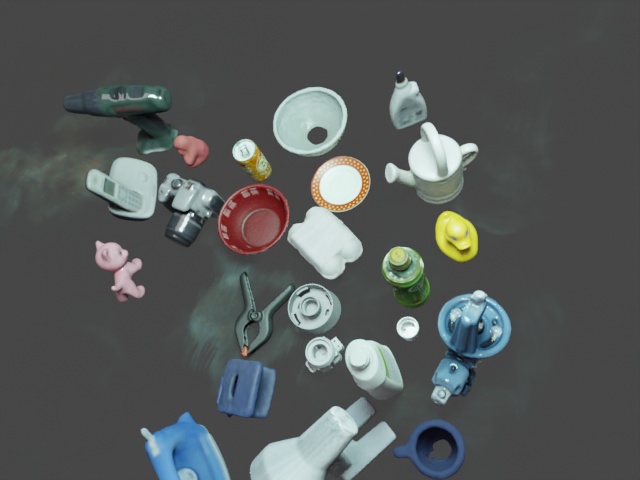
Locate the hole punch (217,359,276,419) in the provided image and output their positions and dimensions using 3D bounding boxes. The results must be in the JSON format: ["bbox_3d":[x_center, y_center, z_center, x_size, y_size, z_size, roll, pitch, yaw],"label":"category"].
[{"bbox_3d":[-0.147,0.283,1.085,0.101,0.091,0.109,5,71,17],"label":"hole punch"}]

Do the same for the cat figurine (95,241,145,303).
[{"bbox_3d":[-0.440,0.061,1.234,0.067,0.118,0.127,-20,66,8],"label":"cat figurine"}]

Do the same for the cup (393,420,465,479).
[{"bbox_3d":[0.186,0.355,0.965,0.117,0.095,0.091,-11,67,11],"label":"cup"}]

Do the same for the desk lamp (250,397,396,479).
[{"bbox_3d":[0.007,0.350,0.950,0.203,0.214,0.117,-42,65,-3],"label":"desk lamp"}]

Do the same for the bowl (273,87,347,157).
[{"bbox_3d":[-0.014,-0.247,1.258,0.167,0.075,0.167,-5,69,13],"label":"bowl"}]

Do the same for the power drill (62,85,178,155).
[{"bbox_3d":[-0.430,-0.280,1.310,0.229,0.209,0.075,-9,68,12],"label":"power drill"}]

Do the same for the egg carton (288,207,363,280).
[{"bbox_3d":[0.011,0.004,1.160,0.107,0.069,0.150,-45,65,-4],"label":"egg carton"}]

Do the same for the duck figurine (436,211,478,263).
[{"bbox_3d":[0.259,-0.015,1.091,0.077,0.086,0.104,-26,65,5],"label":"duck figurine"}]

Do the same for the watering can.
[{"bbox_3d":[0.214,-0.146,1.093,0.173,0.194,0.100,-39,65,-2],"label":"watering can"}]

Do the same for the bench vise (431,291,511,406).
[{"bbox_3d":[0.250,0.174,0.947,0.121,0.220,0.207,6,72,18],"label":"bench vise"}]

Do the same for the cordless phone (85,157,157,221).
[{"bbox_3d":[-0.444,-0.132,1.270,0.094,0.185,0.147,-9,68,12],"label":"cordless phone"}]

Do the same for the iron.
[{"bbox_3d":[-0.236,0.440,1.022,0.118,0.142,0.257,-36,65,0],"label":"iron"}]

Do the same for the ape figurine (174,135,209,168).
[{"bbox_3d":[-0.302,-0.211,1.313,0.076,0.092,0.078,-8,68,12],"label":"ape figurine"}]

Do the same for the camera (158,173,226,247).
[{"bbox_3d":[-0.299,-0.064,1.252,0.142,0.101,0.137,21,77,21],"label":"camera"}]

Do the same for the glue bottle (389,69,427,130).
[{"bbox_3d":[0.174,-0.292,1.170,0.078,0.173,0.037,-19,66,8],"label":"glue bottle"}]
